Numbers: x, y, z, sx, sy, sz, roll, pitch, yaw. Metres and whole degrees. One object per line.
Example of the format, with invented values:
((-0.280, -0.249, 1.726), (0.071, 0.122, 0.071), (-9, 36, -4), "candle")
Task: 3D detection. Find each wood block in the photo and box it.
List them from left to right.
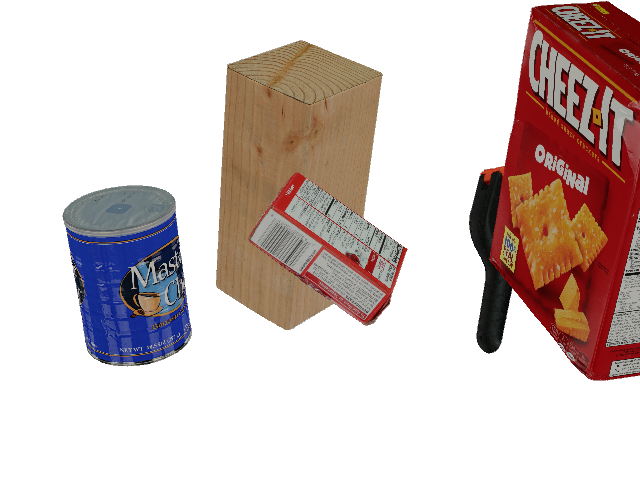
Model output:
((-0.022, -0.044, 0.874), (0.090, 0.206, 0.090), (29, 39, 32), "wood block")

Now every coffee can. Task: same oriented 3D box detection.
((-0.180, 0.032, 1.004), (0.103, 0.140, 0.103), (-3, 25, 1), "coffee can")

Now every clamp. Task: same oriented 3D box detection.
((0.173, 0.020, 1.000), (0.120, 0.171, 0.039), (-26, 8, -42), "clamp")

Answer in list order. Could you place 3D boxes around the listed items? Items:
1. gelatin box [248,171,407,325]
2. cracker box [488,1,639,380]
((0.006, 0.004, 0.644), (0.089, 0.030, 0.073), (36, 23, -4), "gelatin box")
((0.191, -0.036, 0.741), (0.072, 0.214, 0.164), (-7, 34, -16), "cracker box")
